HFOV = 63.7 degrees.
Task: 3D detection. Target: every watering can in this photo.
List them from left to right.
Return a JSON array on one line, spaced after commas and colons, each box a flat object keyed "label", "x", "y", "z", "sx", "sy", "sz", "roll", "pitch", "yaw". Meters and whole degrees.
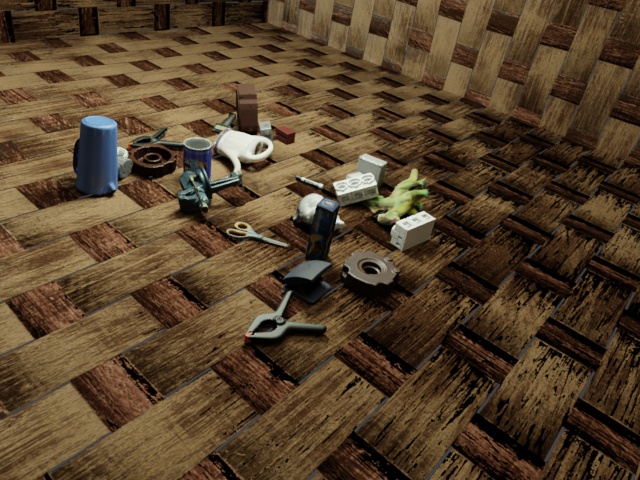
[{"label": "watering can", "x": -0.327, "y": -0.353, "z": 2.045, "sx": 0.225, "sy": 0.102, "sz": 0.354, "roll": 18, "pitch": 34, "yaw": 13}]

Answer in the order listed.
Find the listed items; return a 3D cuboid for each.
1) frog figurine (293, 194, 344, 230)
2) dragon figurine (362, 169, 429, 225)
[{"label": "frog figurine", "x": 0.005, "y": -0.087, "z": 1.737, "sx": 0.160, "sy": 0.122, "sz": 0.138, "roll": 16, "pitch": 12, "yaw": 29}, {"label": "dragon figurine", "x": 0.278, "y": -0.168, "z": 1.950, "sx": 0.243, "sy": 0.119, "sz": 0.420, "roll": 2, "pitch": 33, "yaw": 1}]
